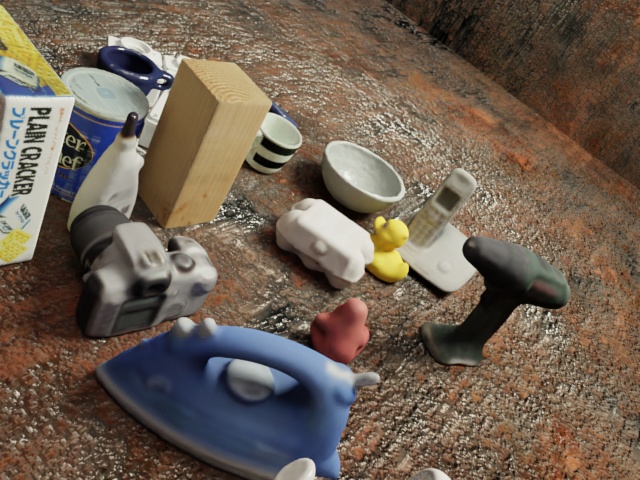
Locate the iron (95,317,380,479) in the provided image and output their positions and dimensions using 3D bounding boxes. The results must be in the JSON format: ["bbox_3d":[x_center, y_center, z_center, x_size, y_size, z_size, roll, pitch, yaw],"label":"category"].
[{"bbox_3d":[-0.076,0.134,0.555,0.259,0.141,0.118,24,34,-14],"label":"iron"}]

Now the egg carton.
[{"bbox_3d":[0.008,0.003,0.862,0.150,0.069,0.107,35,33,3],"label":"egg carton"}]

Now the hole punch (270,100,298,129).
[{"bbox_3d":[-0.097,-0.232,1.058,0.108,0.091,0.101,38,33,8],"label":"hole punch"}]

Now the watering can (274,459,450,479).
[{"bbox_3d":[0.036,0.247,0.454,0.173,0.194,0.101,24,34,-13],"label":"watering can"}]

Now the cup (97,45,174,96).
[{"bbox_3d":[-0.294,-0.237,0.893,0.118,0.095,0.091,7,41,-34],"label":"cup"}]

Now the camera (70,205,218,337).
[{"bbox_3d":[-0.204,0.018,0.634,0.144,0.100,0.136,-9,51,-46],"label":"camera"}]

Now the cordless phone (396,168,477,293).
[{"bbox_3d":[0.221,-0.016,0.961,0.147,0.185,0.094,38,33,9],"label":"cordless phone"}]

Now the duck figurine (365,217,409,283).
[{"bbox_3d":[0.112,0.009,0.928,0.078,0.086,0.104,-8,51,-46],"label":"duck figurine"}]

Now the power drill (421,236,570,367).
[{"bbox_3d":[0.241,0.090,0.820,0.230,0.208,0.075,10,39,-32],"label":"power drill"}]

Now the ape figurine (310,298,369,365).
[{"bbox_3d":[0.031,0.110,0.723,0.078,0.092,0.076,30,33,-5],"label":"ape figurine"}]

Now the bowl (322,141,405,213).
[{"bbox_3d":[0.067,-0.102,1.045,0.168,0.074,0.167,22,34,-16],"label":"bowl"}]

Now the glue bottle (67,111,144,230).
[{"bbox_3d":[-0.237,-0.075,0.660,0.037,0.173,0.078,39,33,10],"label":"glue bottle"}]
